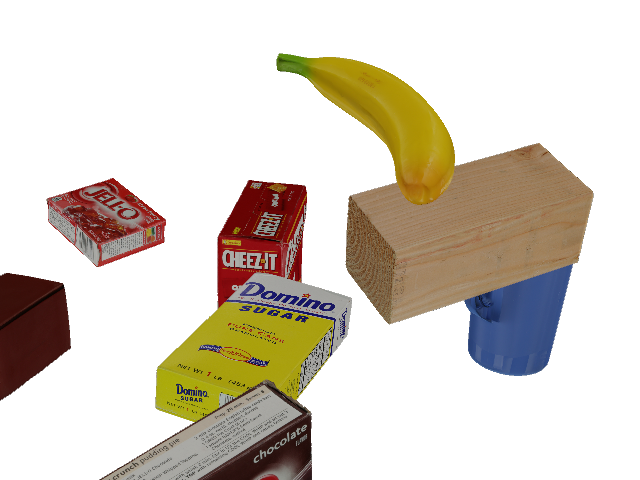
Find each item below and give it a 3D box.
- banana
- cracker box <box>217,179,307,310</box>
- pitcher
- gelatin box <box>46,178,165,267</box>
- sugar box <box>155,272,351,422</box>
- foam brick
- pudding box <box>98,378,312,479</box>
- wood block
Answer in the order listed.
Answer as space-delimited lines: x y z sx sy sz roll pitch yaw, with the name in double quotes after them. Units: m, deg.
0.040 -0.072 0.666 0.069 0.037 0.198 -14 34 -21 "banana"
-0.057 0.066 1.092 0.072 0.214 0.164 5 23 5 "cracker box"
0.248 0.049 1.363 0.149 0.243 0.145 5 24 1 "pitcher"
-0.197 -0.019 0.980 0.073 0.030 0.089 -22 44 -37 "gelatin box"
-0.048 0.086 0.849 0.093 0.048 0.176 15 30 16 "sugar box"
-0.215 0.063 0.725 0.053 0.051 0.078 10 28 25 "foam brick"
-0.055 0.131 0.508 0.113 0.090 0.039 -30 46 -34 "pudding box"
0.135 -0.009 0.990 0.205 0.090 0.091 -16 42 -20 "wood block"
